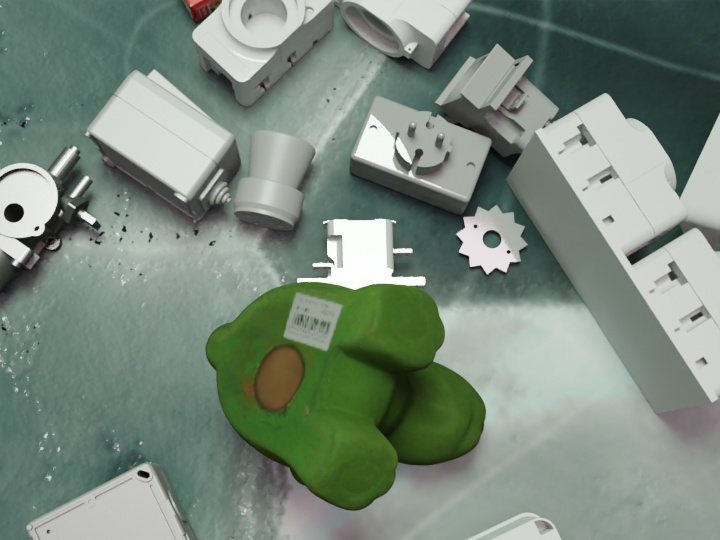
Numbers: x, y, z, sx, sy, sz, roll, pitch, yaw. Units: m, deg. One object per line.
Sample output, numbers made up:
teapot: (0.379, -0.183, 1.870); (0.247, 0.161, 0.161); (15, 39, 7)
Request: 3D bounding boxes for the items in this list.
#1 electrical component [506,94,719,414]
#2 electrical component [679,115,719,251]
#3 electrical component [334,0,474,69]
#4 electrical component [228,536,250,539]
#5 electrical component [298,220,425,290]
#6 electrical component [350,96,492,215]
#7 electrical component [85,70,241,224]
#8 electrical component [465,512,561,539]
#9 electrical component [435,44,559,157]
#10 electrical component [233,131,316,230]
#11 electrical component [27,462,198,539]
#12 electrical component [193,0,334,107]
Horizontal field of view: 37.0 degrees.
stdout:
electrical component: (0.175, -0.008, 0.677); (0.060, 0.105, 0.186); (-30, 82, -7)
electrical component: (0.260, -0.060, 0.696); (0.057, 0.078, 0.113); (20, 76, 36)
electrical component: (0.025, -0.184, 0.734); (0.089, 0.050, 0.055); (36, 80, 5)
electrical component: (-0.071, 0.208, 0.657); (0.043, 0.043, 0.081); (15, 79, 1)
electrical component: (0.000, 0.000, 0.702); (0.081, 0.042, 0.063); (-1, 75, -3)
electrical component: (0.040, -0.080, 0.701); (0.083, 0.075, 0.047); (21, 79, 2)
electrical component: (-0.119, -0.079, 0.702); (0.096, 0.061, 0.061); (34, 80, 4)
electrical component: (0.077, 0.205, 0.656); (0.113, 0.057, 0.078); (-24, 81, -6)
electrical component: (0.092, -0.109, 0.711); (0.064, 0.081, 0.042); (38, 80, -14)
electrical component: (-0.057, -0.058, 0.709); (0.045, 0.045, 0.055); (13, 79, 1)
electrical component: (-0.153, 0.165, 0.653); (0.096, 0.061, 0.061); (-27, 81, -7)
electrical component: (-0.064, -0.164, 0.724); (0.050, 0.055, 0.089); (44, 81, 6)
